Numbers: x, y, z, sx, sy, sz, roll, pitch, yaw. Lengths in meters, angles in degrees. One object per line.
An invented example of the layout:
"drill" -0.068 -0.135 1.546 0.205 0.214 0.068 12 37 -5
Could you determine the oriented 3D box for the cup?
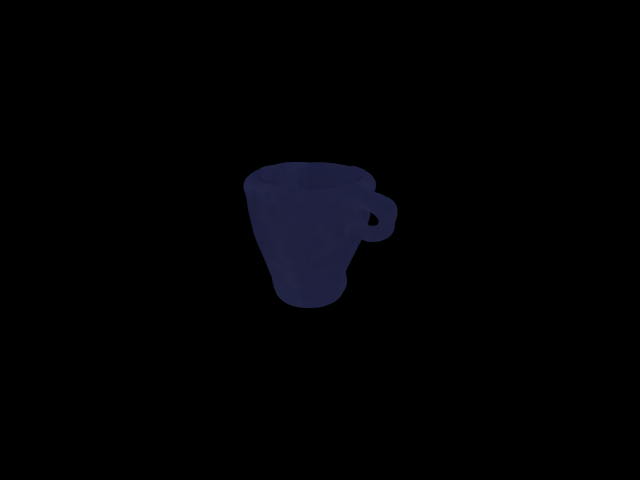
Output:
"cup" 0.004 0.001 0.400 0.117 0.095 0.092 17 27 38
